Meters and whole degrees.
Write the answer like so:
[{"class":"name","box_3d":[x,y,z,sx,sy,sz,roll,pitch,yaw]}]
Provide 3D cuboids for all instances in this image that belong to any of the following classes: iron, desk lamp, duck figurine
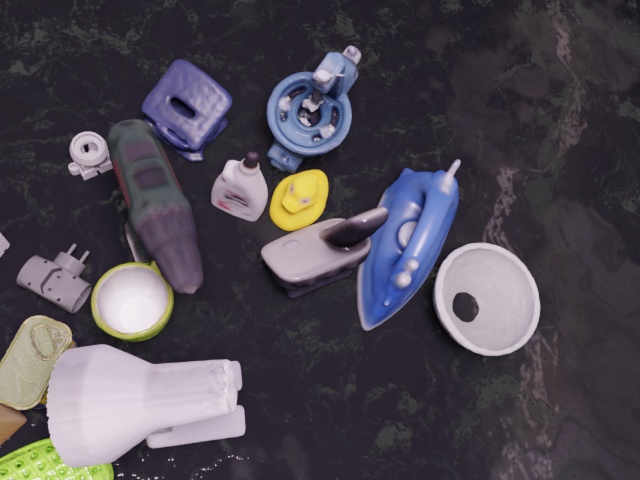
[{"class":"iron","box_3d":[0.133,0.004,0.819,0.119,0.141,0.258,27,67,-5]},{"class":"desk lamp","box_3d":[-0.176,0.177,0.639,0.203,0.213,0.118,-3,73,-16]},{"class":"duck figurine","box_3d":[-0.024,-0.069,0.831,0.077,0.086,0.105,41,67,1]}]

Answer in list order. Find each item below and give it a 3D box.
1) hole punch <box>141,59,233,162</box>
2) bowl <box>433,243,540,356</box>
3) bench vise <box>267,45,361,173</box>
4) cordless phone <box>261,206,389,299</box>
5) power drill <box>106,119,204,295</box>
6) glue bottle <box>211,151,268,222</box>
[{"class":"hole punch","box_3d":[-0.190,-0.185,0.822,0.108,0.091,0.101,37,67,-1]},{"class":"bowl","box_3d":[0.235,0.092,0.854,0.168,0.074,0.167,5,71,-14]},{"class":"bench vise","box_3d":[-0.003,-0.219,0.814,0.121,0.219,0.207,16,69,-9]},{"class":"cordless phone","box_3d":[0.007,0.003,0.762,0.148,0.185,0.094,-25,80,-21]},{"class":"power drill","box_3d":[-0.197,-0.020,0.701,0.076,0.208,0.229,-20,78,-20]},{"class":"glue bottle","box_3d":[-0.102,-0.077,0.765,0.078,0.173,0.037,20,68,-8]}]
